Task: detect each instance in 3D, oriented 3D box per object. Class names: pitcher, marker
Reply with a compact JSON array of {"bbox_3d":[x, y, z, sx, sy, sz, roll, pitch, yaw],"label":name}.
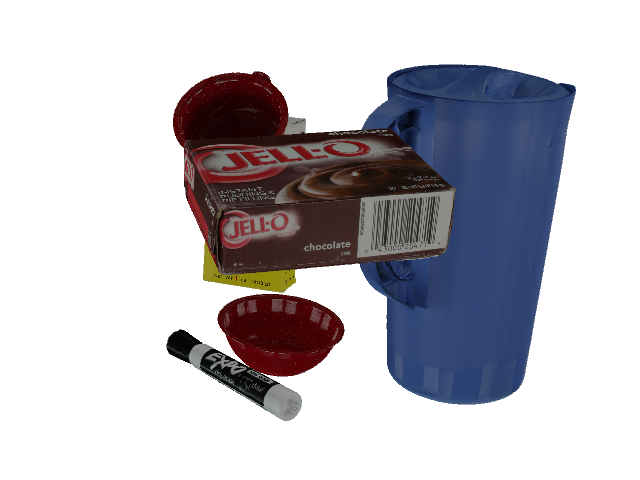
[{"bbox_3d":[0.101,-0.004,0.791,0.149,0.243,0.145,4,20,5],"label":"pitcher"},{"bbox_3d":[-0.059,0.084,0.685,0.020,0.020,0.121,0,16,-45],"label":"marker"}]

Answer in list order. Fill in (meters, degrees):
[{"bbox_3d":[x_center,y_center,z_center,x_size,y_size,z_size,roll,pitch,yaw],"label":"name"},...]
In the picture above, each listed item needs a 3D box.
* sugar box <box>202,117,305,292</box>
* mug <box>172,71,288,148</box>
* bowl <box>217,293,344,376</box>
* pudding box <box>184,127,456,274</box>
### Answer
[{"bbox_3d":[-0.069,-0.041,1.095,0.093,0.176,0.048,7,16,16],"label":"sugar box"},{"bbox_3d":[-0.066,-0.088,0.891,0.093,0.117,0.081,12,-31,11],"label":"mug"},{"bbox_3d":[-0.052,0.127,1.360,0.162,0.055,0.162,5,23,-2],"label":"bowl"},{"bbox_3d":[-0.004,-0.022,0.514,0.113,0.039,0.090,-3,26,-16],"label":"pudding box"}]
